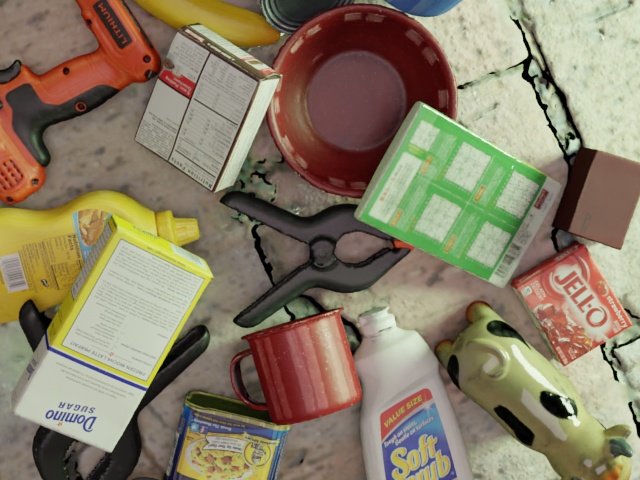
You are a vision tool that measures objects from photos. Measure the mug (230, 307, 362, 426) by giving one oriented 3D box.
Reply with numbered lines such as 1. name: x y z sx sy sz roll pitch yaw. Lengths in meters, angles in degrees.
1. mug: -0.023 0.112 0.917 0.117 0.093 0.081 -17 87 18

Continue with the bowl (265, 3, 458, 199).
1. bowl: 0.033 -0.118 0.909 0.162 0.055 0.162 0 98 -3

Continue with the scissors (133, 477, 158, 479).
1. scissors: -0.100 0.261 0.970 0.201 0.016 0.096 2 111 -4

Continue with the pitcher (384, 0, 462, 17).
1. pitcher: 0.136 -0.276 0.803 0.149 0.243 0.145 21 61 -22

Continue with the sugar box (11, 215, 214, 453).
1. sugar box: -0.171 0.078 0.876 0.093 0.048 0.176 29 99 -23

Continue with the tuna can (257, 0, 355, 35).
1. tuna can: -0.013 -0.213 0.881 0.086 0.034 0.086 -15 140 -13

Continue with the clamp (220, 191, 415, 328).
1. clamp: -0.006 0.001 0.933 0.171 0.039 0.120 -15 105 -5

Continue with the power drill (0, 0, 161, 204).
1. power drill: -0.242 -0.150 0.891 0.188 0.057 0.184 -33 102 5

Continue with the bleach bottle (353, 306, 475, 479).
1. bleach bottle: 0.076 0.184 0.952 0.102 0.068 0.251 -17 96 2

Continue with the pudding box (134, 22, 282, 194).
1. pudding box: -0.094 -0.109 0.883 0.090 0.039 0.114 33 119 14

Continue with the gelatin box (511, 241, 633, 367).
1. gelatin box: 0.225 0.057 0.957 0.073 0.030 0.089 -32 99 1

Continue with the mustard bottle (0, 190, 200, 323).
1. mustard bottle: -0.198 0.008 0.912 0.191 0.058 0.096 -11 109 -2

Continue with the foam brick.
1. foam brick: 0.245 -0.037 0.934 0.053 0.051 0.078 19 97 -5

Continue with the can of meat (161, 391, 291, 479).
1. can of meat: -0.082 0.188 0.946 0.102 0.057 0.084 14 95 -5

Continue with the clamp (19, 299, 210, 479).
1. clamp: -0.205 0.150 0.931 0.164 0.036 0.210 18 103 -22

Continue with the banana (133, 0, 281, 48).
1. banana: -0.124 -0.218 0.896 0.197 0.037 0.069 43 95 -8
